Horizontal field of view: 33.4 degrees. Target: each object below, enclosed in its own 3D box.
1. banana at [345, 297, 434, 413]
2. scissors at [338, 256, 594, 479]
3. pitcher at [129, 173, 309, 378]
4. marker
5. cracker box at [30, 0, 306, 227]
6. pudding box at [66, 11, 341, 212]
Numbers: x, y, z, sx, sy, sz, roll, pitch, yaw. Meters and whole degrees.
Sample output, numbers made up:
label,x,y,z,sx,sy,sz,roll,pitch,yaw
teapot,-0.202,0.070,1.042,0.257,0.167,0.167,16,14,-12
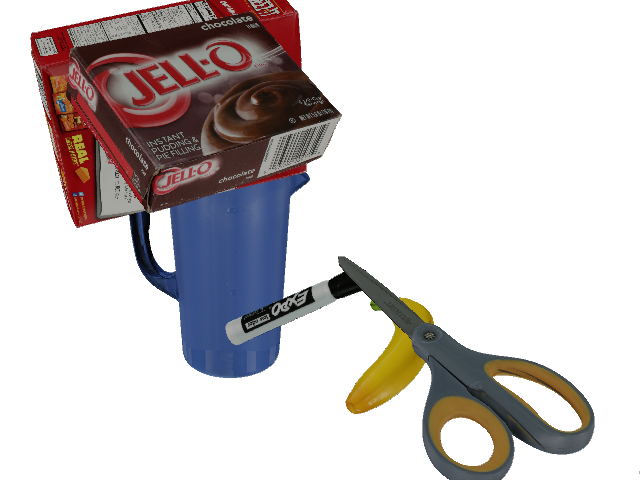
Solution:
label,x,y,z,sx,sy,sz,roll,pitch,yaw
banana,0.071,0.100,0.991,0.070,0.037,0.197,-23,17,19
scissors,0.054,0.071,0.593,0.202,0.016,0.096,27,49,36
pitcher,-0.108,0.020,1.145,0.149,0.243,0.144,22,31,39
marker,-0.017,0.048,0.792,0.121,0.020,0.020,-25,-10,23
cracker box,-0.125,-0.116,0.913,0.213,0.164,0.072,-15,42,-15
pudding box,-0.061,-0.069,0.549,0.113,0.090,0.039,-19,-31,-35
